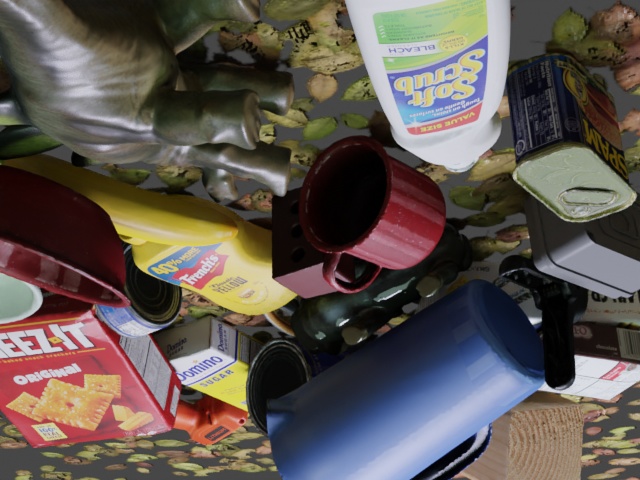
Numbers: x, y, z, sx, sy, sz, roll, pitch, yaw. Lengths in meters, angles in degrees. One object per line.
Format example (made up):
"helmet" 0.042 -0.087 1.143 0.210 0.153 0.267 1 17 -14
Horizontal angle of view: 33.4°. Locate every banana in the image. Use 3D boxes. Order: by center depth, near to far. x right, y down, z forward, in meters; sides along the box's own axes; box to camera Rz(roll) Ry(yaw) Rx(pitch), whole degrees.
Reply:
"banana" -0.153 -0.031 0.807 0.197 0.069 0.037 20 114 -13

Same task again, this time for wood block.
"wood block" 0.173 0.192 1.119 0.090 0.090 0.206 -2 -172 -26

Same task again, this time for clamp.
"clamp" 0.197 0.038 0.922 0.039 0.171 0.120 -14 112 24

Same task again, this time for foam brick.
"foam brick" -0.006 0.001 0.885 0.053 0.078 0.051 -17 150 27

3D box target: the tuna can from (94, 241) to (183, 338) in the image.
"tuna can" -0.162 0.042 0.945 0.034 0.086 0.086 -22 145 30

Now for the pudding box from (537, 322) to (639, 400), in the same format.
"pudding box" 0.249 0.114 1.006 0.113 0.039 0.090 11 149 -16

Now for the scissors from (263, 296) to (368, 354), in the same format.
"scissors" 0.041 0.096 1.065 0.201 0.016 0.096 24 136 -7

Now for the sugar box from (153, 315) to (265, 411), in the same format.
"sugar box" -0.096 0.141 1.174 0.093 0.048 0.176 -20 147 32

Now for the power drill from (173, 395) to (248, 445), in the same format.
"power drill" -0.180 0.182 1.240 0.187 0.057 0.185 18 146 -29

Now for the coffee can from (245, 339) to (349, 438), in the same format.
"coffee can" 0.007 0.161 1.133 0.140 0.103 0.103 11 151 -42

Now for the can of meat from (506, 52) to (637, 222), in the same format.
"can of meat" 0.174 -0.072 0.749 0.058 0.084 0.102 -22 146 32

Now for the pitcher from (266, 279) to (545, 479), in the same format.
"pitcher" 0.085 0.147 0.957 0.243 0.145 0.149 -38 163 25

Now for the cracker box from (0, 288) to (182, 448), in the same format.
"cracker box" -0.252 0.119 1.054 0.164 0.072 0.213 -8 138 12

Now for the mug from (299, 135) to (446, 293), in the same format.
"mug" 0.040 -0.013 0.829 0.081 0.117 0.093 21 179 -45

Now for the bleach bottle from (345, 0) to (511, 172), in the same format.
"bleach bottle" 0.082 -0.117 0.688 0.103 0.068 0.250 -8 153 12

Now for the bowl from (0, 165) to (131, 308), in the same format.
"bowl" -0.196 -0.008 0.727 0.162 0.055 0.162 19 166 5

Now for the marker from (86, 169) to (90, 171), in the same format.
"marker" -0.198 -0.024 0.891 0.020 0.020 0.121 4 151 -10

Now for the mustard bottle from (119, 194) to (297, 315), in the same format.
"mustard bottle" -0.102 0.007 0.911 0.096 0.058 0.191 -25 143 34
